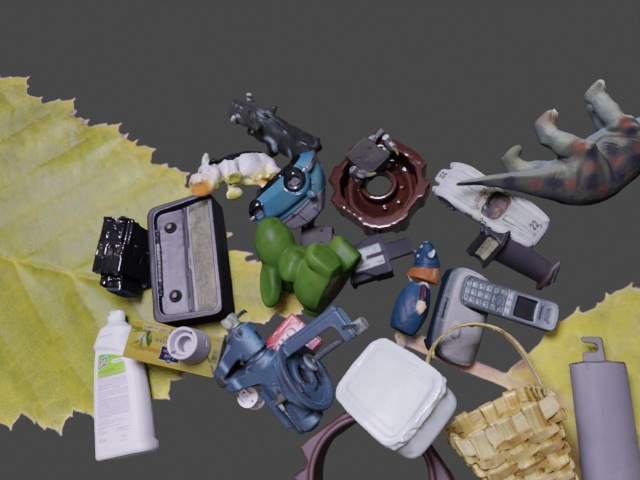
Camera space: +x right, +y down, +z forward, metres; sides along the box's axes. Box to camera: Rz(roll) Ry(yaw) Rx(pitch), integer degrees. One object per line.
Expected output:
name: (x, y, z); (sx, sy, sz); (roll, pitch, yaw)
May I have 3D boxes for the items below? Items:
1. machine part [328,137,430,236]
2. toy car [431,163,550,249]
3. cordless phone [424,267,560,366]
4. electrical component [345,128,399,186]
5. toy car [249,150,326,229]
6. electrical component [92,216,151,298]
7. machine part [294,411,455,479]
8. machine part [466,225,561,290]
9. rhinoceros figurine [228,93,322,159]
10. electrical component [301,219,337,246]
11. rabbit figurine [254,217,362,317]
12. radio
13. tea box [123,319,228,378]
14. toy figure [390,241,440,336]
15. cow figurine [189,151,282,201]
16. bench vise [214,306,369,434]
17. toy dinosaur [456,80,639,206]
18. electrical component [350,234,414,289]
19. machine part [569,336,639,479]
machine part: (0.106, -0.094, 0.953); (0.179, 0.056, 0.179); (-4, 71, 11)
toy car: (0.283, -0.059, 0.902); (0.202, 0.056, 0.073); (36, 84, 20)
cordless phone: (0.265, 0.133, 0.834); (0.184, 0.088, 0.146); (16, 76, 12)
electrical component: (0.088, -0.142, 0.920); (0.102, 0.045, 0.078); (-38, 68, -3)
toy car: (-0.044, -0.072, 0.935); (0.161, 0.109, 0.103); (-41, 104, 18)
electrical component: (-0.352, 0.035, 0.980); (0.058, 0.114, 0.134); (-1, 73, 16)
machine part: (0.080, 0.354, 0.801); (0.201, 0.087, 0.201); (-35, 70, -1)
machine part: (0.311, 0.030, 0.864); (0.139, 0.084, 0.039); (27, 49, 10)
rhinoceros figurine: (-0.086, -0.198, 0.999); (0.190, 0.112, 0.073); (33, 85, 12)
electrical component: (-0.002, -0.003, 0.965); (0.063, 0.021, 0.094); (-3, 71, 11)
rabbit figurine: (-0.039, 0.036, 0.895); (0.170, 0.121, 0.159); (37, 124, 19)
radio: (-0.236, 0.039, 0.975); (0.131, 0.073, 0.229); (-12, 69, 8)
tea box: (-0.231, 0.187, 0.915); (0.170, 0.098, 0.068); (7, 74, 16)
toy figure: (0.160, 0.079, 0.883); (0.064, 0.057, 0.154); (16, 79, 39)
cow figurine: (-0.162, -0.126, 0.981); (0.167, 0.068, 0.098); (-6, 49, -28)
bench vise: (-0.037, 0.170, 0.820); (0.240, 0.129, 0.223); (-38, 79, 19)
toy dinosaur: (0.436, -0.128, 0.852); (0.405, 0.131, 0.192); (-34, 67, 1)
electrical component: (0.099, 0.029, 0.918); (0.119, 0.047, 0.075); (-22, 70, 4)
machine part: (0.406, 0.260, 0.763); (0.079, 0.079, 0.243); (-2, 71, 12)
